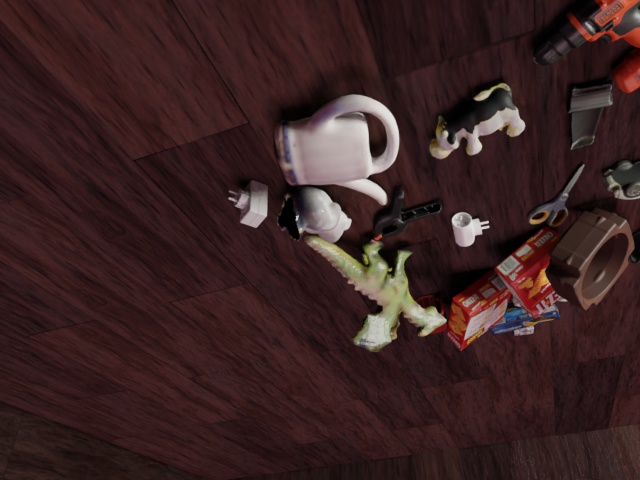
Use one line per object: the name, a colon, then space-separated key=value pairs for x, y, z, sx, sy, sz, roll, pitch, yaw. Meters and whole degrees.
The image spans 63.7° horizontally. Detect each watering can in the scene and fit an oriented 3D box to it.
watering can: x=0.034 y=-0.143 z=0.962 sx=0.224 sy=0.106 sz=0.341 roll=-5 pitch=153 yaw=4

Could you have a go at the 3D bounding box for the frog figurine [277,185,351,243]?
frog figurine: x=0.003 y=-0.054 z=1.068 sx=0.160 sy=0.123 sz=0.137 roll=-2 pitch=-179 yaw=-30

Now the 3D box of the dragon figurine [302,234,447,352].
dragon figurine: x=0.127 y=0.137 z=1.212 sx=0.409 sy=0.247 sz=0.120 roll=13 pitch=159 yaw=-24
